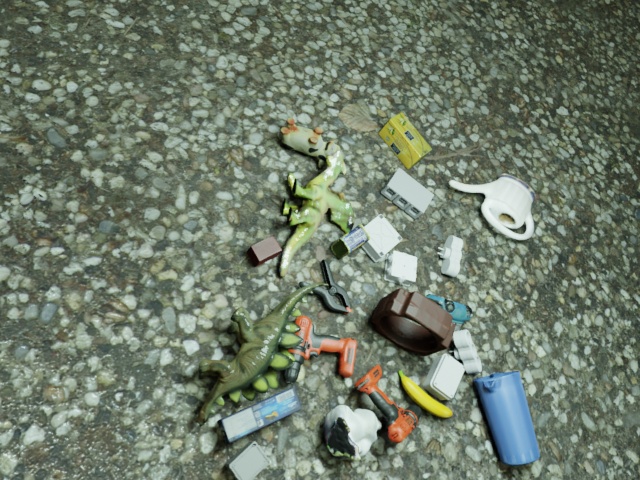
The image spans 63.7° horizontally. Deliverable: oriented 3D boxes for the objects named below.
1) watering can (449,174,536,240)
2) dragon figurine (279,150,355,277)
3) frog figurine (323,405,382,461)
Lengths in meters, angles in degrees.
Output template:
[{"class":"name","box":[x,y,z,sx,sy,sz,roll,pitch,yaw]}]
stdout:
[{"class":"watering can","box":[0.627,-0.151,1.816,0.347,0.102,0.228,40,59,-1]},{"class":"dragon figurine","box":[0.005,-0.078,1.558,0.242,0.121,0.414,11,79,-23]},{"class":"frog figurine","box":[0.084,0.493,1.347,0.138,0.121,0.160,50,24,14]}]
